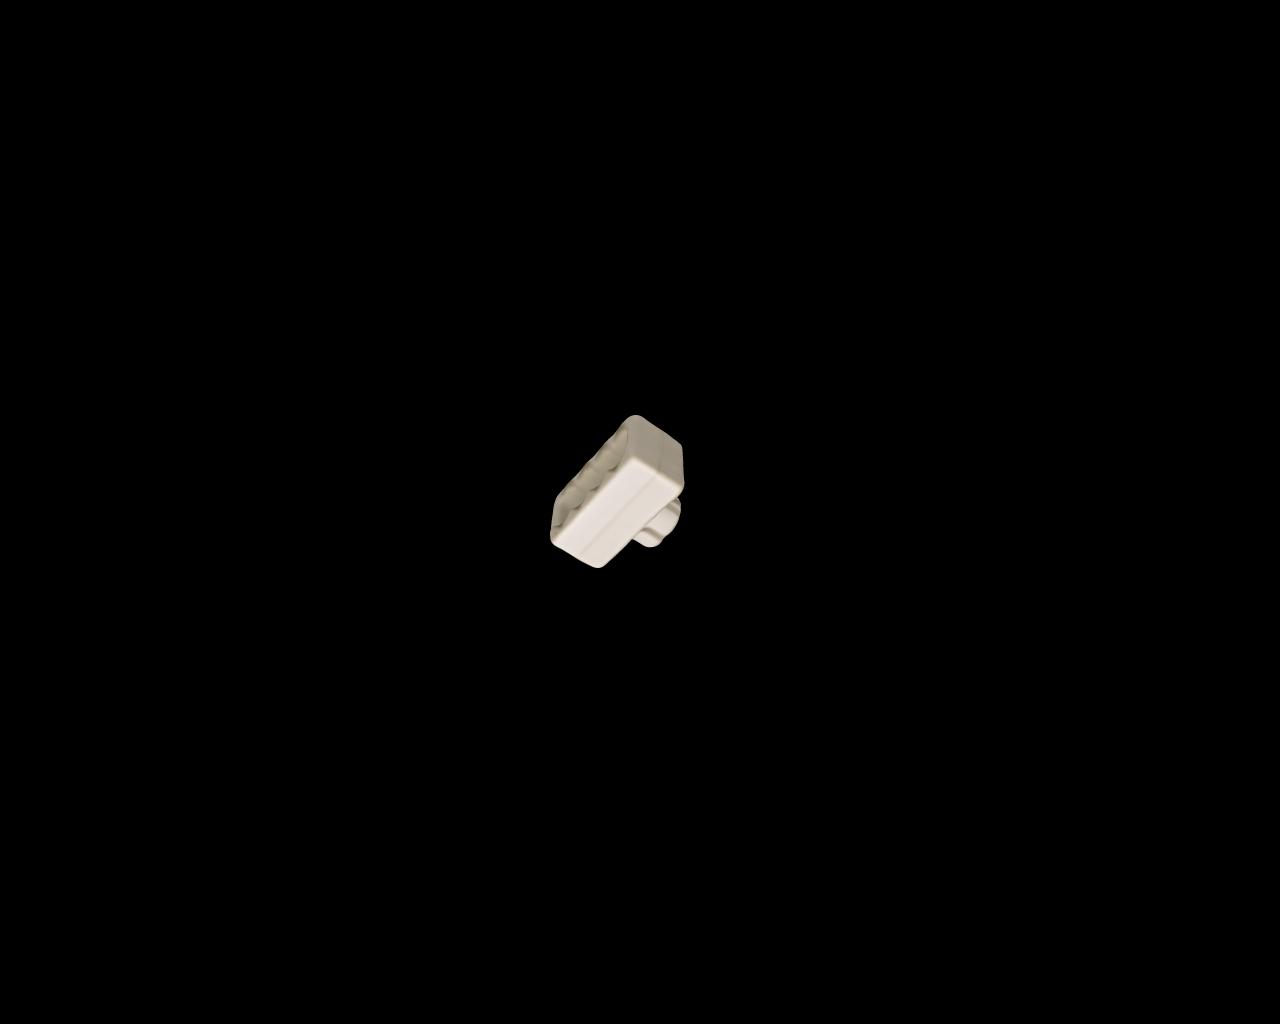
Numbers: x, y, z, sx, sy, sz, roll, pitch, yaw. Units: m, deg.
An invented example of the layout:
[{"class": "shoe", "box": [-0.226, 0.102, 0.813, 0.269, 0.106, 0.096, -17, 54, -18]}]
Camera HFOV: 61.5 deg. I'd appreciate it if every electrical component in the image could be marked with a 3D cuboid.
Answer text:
[{"class": "electrical component", "box": [0.001, -0.003, 0.650, 0.075, 0.083, 0.047, 32, 32, -22]}]
